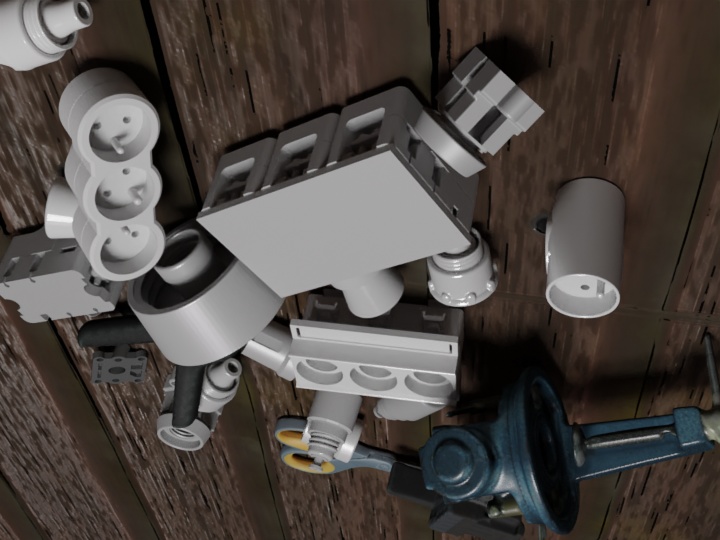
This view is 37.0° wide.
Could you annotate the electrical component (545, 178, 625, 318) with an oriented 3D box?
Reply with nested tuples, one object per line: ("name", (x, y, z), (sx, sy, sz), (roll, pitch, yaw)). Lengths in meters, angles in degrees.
("electrical component", (0.142, -0.003, 0.672), (0.044, 0.077, 0.079), (0, 142, 17))

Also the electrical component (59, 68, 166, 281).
("electrical component", (-0.165, -0.068, 0.697), (0.052, 0.073, 0.138), (-16, 132, -25))

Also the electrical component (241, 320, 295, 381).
("electrical component", (-0.067, 0.061, 0.856), (0.046, 0.040, 0.040), (27, 142, -9))

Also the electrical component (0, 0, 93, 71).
("electrical component", (-0.183, -0.141, 0.620), (0.062, 0.043, 0.043), (-10, 138, 26))

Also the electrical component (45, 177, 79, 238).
("electrical component", (-0.184, -0.039, 0.759), (0.065, 0.044, 0.044), (9, 144, -2))

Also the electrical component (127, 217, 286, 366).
("electrical component", (-0.110, 0.005, 0.742), (0.108, 0.108, 0.060), (-11, 131, 29))

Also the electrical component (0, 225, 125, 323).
("electrical component", (-0.222, -0.001, 0.807), (0.089, 0.055, 0.050), (-9, 138, 28))

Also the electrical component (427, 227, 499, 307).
("electrical component", (0.065, -0.010, 0.716), (0.048, 0.048, 0.062), (0, 135, 18))

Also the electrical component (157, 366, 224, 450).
("electrical component", (-0.152, 0.126, 0.955), (0.048, 0.055, 0.066), (-10, 138, 29))

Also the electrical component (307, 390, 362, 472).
("electrical component", (-0.026, 0.131, 0.909), (0.040, 0.078, 0.040), (16, 158, 6))

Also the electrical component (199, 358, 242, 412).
("electrical component", (-0.123, 0.093, 0.913), (0.043, 0.043, 0.062), (30, 139, -21))

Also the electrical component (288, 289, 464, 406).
("electrical component", (0.015, 0.057, 0.803), (0.121, 0.063, 0.078), (6, 143, 11))

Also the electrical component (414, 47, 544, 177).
("electrical component", (0.063, -0.085, 0.595), (0.048, 0.066, 0.055), (36, 105, -28))

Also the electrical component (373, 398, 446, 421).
("electrical component", (0.039, 0.104, 0.877), (0.040, 0.040, 0.078), (32, 140, -23))

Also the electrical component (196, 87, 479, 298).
("electrical component", (-0.012, -0.047, 0.674), (0.150, 0.061, 0.089), (-16, 135, 34))

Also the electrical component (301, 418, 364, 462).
("electrical component", (-0.025, 0.144, 0.953), (0.046, 0.040, 0.040), (22, 143, -2))

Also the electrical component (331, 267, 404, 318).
("electrical component", (0.000, 0.000, 0.748), (0.045, 0.045, 0.055), (-9, 138, 27))
